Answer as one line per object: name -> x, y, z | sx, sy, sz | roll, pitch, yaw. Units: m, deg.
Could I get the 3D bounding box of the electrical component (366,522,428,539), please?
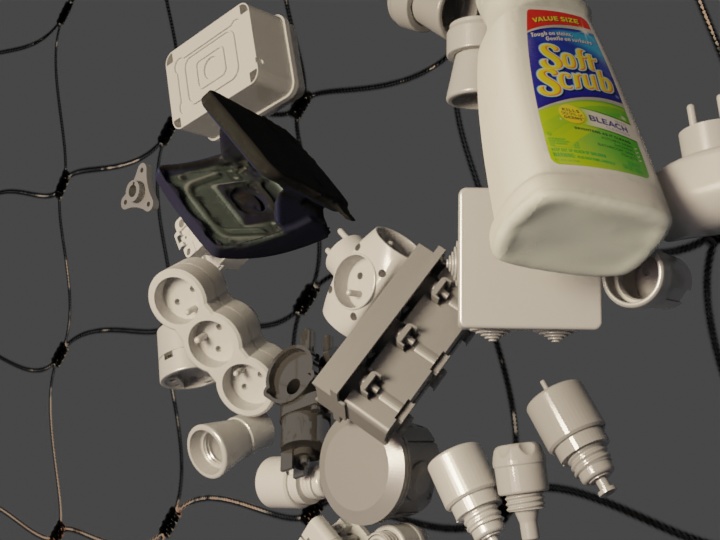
electrical component -> 0.020, 0.195, 0.750 | 0.035, 0.061, 0.035 | -8, 78, 41

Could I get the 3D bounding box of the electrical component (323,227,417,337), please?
electrical component -> 0.000, 0.000, 0.810 | 0.079, 0.044, 0.077 | 48, 114, 36

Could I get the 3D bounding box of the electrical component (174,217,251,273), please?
electrical component -> -0.118, -0.033, 0.908 | 0.081, 0.064, 0.042 | -42, 57, 30

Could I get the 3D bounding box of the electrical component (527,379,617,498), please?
electrical component -> 0.136, 0.105, 0.674 | 0.040, 0.040, 0.078 | -44, 57, 28

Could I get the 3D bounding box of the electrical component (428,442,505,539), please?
electrical component -> 0.076, 0.152, 0.721 | 0.040, 0.040, 0.078 | -42, 58, 29

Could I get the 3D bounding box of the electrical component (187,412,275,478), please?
electrical component -> -0.100, 0.136, 0.864 | 0.044, 0.065, 0.044 | 11, 108, 37

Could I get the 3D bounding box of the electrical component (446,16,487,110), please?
electrical component -> 0.083, -0.145, 0.759 | 0.045, 0.045, 0.055 | -7, 78, 41

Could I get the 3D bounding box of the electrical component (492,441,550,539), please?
electrical component -> 0.107, 0.144, 0.699 | 0.035, 0.035, 0.061 | -17, 74, 39

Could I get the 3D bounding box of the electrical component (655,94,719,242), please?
electrical component -> 0.210, -0.063, 0.632 | 0.077, 0.044, 0.079 | -17, 72, 40

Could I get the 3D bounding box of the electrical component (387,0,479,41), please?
electrical component -> 0.054, -0.196, 0.793 | 0.055, 0.045, 0.045 | 27, 101, 42

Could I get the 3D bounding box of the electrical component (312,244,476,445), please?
electrical component -> 0.030, 0.052, 0.729 | 0.063, 0.078, 0.121 | 34, 73, 13

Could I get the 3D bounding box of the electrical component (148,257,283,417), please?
electrical component -> -0.105, 0.048, 0.877 | 0.052, 0.074, 0.138 | -38, 90, 24

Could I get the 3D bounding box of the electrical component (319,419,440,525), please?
electrical component -> 0.014, 0.141, 0.771 | 0.080, 0.051, 0.080 | -8, 78, 41

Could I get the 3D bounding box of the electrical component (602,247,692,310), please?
electrical component -> 0.175, 0.005, 0.651 | 0.040, 0.046, 0.040 | -8, 78, 41

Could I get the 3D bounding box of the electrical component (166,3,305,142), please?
electrical component -> -0.107, -0.167, 0.924 | 0.113, 0.057, 0.078 | -23, 68, 37

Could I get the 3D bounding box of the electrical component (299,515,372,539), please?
electrical component -> -0.023, 0.232, 0.790 | 0.056, 0.050, 0.089 | 43, 111, 37

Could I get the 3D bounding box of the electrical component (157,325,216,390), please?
electrical component -> -0.147, 0.071, 0.925 | 0.055, 0.055, 0.047 | -30, 61, 35

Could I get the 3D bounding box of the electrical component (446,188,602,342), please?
electrical component -> 0.106, -0.004, 0.687 | 0.100, 0.048, 0.099 | 1, 82, 1

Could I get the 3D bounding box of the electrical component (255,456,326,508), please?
electrical component -> -0.045, 0.163, 0.827 | 0.078, 0.040, 0.040 | -10, 77, 41
